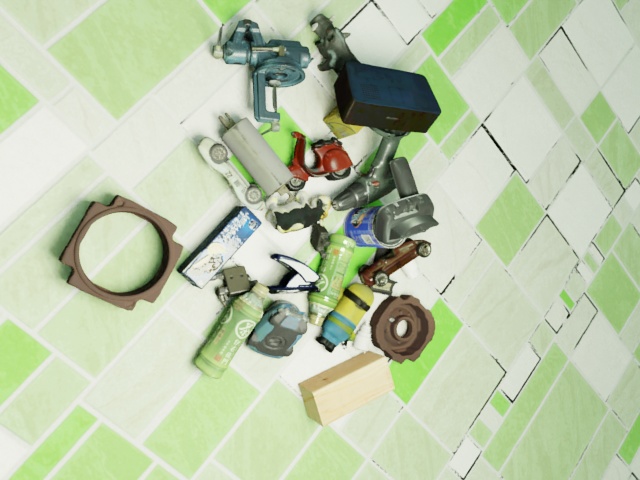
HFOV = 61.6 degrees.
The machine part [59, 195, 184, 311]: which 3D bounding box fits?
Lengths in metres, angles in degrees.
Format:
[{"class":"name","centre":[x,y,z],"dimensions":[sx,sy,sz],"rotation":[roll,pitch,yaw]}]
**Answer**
[{"class":"machine part","centre":[-0.395,0.026,1.081],"dimensions":[0.201,0.087,0.201],"rotation":[30,78,-21]}]

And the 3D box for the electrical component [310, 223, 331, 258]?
[{"class":"electrical component","centre":[-0.003,-0.004,1.282],"dimensions":[0.021,0.094,0.063],"rotation":[-4,130,-27]}]

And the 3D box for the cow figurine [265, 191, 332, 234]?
[{"class":"cow figurine","centre":[-0.036,-0.062,1.239],"dimensions":[0.167,0.098,0.068],"rotation":[-12,130,-24]}]

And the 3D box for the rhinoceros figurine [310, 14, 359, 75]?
[{"class":"rhinoceros figurine","centre":[0.038,-0.442,1.270],"dimensions":[0.073,0.112,0.190],"rotation":[-30,84,-17]}]

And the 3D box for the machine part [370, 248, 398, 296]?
[{"class":"machine part","centre":[0.164,0.072,1.379],"dimensions":[0.084,0.039,0.138],"rotation":[8,89,-17]}]

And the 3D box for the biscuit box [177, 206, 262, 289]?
[{"class":"biscuit box","centre":[-0.219,0.013,1.178],"dimensions":[0.059,0.063,0.202],"rotation":[47,72,-20]}]

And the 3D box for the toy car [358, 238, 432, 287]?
[{"class":"toy car","centre":[0.183,0.047,1.317],"dimensions":[0.202,0.089,0.053],"rotation":[-32,108,-16]}]

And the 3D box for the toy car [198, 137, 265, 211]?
[{"class":"toy car","centre":[-0.192,-0.141,1.181],"dimensions":[0.056,0.073,0.201],"rotation":[-39,107,-1]}]

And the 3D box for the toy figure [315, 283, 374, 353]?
[{"class":"toy figure","centre":[0.065,0.187,1.303],"dimensions":[0.082,0.089,0.180],"rotation":[46,70,-27]}]

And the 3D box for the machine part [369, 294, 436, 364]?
[{"class":"machine part","centre":[0.211,0.228,1.393],"dimensions":[0.179,0.056,0.179],"rotation":[0,91,-25]}]

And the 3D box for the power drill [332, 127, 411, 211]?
[{"class":"power drill","centre":[0.132,-0.176,1.282],"dimensions":[0.232,0.086,0.207],"rotation":[-19,130,-41]}]

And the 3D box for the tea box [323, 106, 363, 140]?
[{"class":"tea box","centre":[0.099,-0.329,1.310],"dimensions":[0.068,0.098,0.169],"rotation":[46,73,-18]}]

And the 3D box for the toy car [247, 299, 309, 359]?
[{"class":"toy car","centre":[-0.094,0.188,1.214],"dimensions":[0.109,0.161,0.103],"rotation":[21,37,-20]}]

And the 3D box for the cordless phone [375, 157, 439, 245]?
[{"class":"cordless phone","centre":[0.177,-0.094,1.214],"dimensions":[0.146,0.089,0.184],"rotation":[-17,86,-24]}]

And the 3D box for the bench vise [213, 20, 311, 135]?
[{"class":"bench vise","centre":[-0.126,-0.359,1.189],"dimensions":[0.223,0.129,0.240],"rotation":[0,83,-27]}]

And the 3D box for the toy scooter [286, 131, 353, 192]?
[{"class":"toy scooter","centre":[-0.010,-0.197,1.266],"dimensions":[0.184,0.075,0.135],"rotation":[-17,107,-21]}]

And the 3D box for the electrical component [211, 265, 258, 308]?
[{"class":"electrical component","centre":[-0.191,0.103,1.206],"dimensions":[0.102,0.045,0.078],"rotation":[-17,70,-27]}]

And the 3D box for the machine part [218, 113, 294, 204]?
[{"class":"machine part","centre":[-0.138,-0.183,1.193],"dimensions":[0.079,0.079,0.243],"rotation":[-42,97,-19]}]

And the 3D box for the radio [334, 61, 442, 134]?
[{"class":"radio","centre":[0.149,-0.321,1.213],"dimensions":[0.229,0.073,0.131],"rotation":[2,58,-26]}]

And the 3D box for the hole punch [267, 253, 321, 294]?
[{"class":"hole punch","centre":[-0.061,0.077,1.223],"dimensions":[0.116,0.142,0.092],"rotation":[3,85,-14]}]
